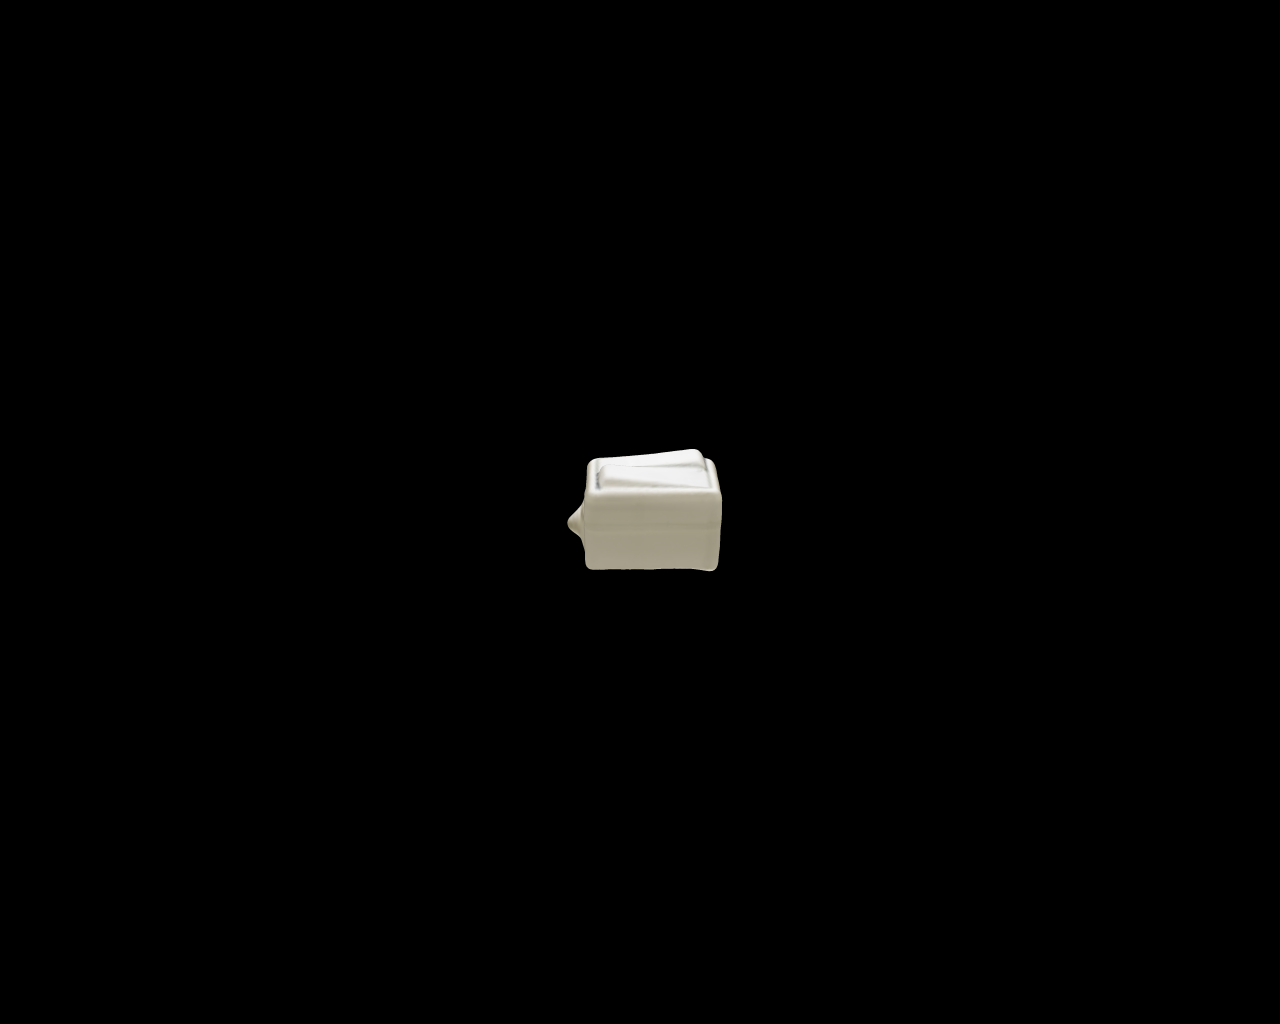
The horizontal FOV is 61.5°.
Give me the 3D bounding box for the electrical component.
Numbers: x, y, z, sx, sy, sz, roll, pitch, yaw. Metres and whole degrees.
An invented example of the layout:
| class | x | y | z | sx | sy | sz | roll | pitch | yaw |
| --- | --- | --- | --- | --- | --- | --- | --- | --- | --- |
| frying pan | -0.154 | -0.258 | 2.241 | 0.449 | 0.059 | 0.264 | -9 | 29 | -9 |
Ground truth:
| class | x | y | z | sx | sy | sz | roll | pitch | yaw |
| --- | --- | --- | --- | --- | --- | --- | --- | --- | --- |
| electrical component | 0.001 | -0.003 | 0.650 | 0.096 | 0.061 | 0.062 | 0 | 24 | 0 |
